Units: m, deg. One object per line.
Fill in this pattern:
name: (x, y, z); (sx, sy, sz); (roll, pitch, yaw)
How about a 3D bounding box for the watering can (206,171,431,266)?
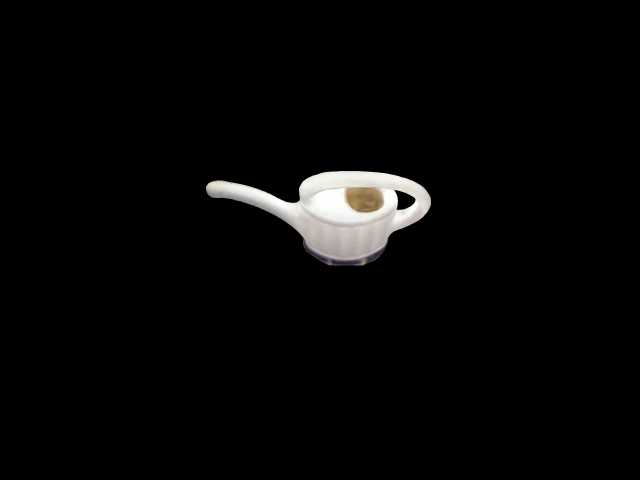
watering can: (0.003, -0.043, 0.850); (0.348, 0.106, 0.219); (0, -30, 0)
